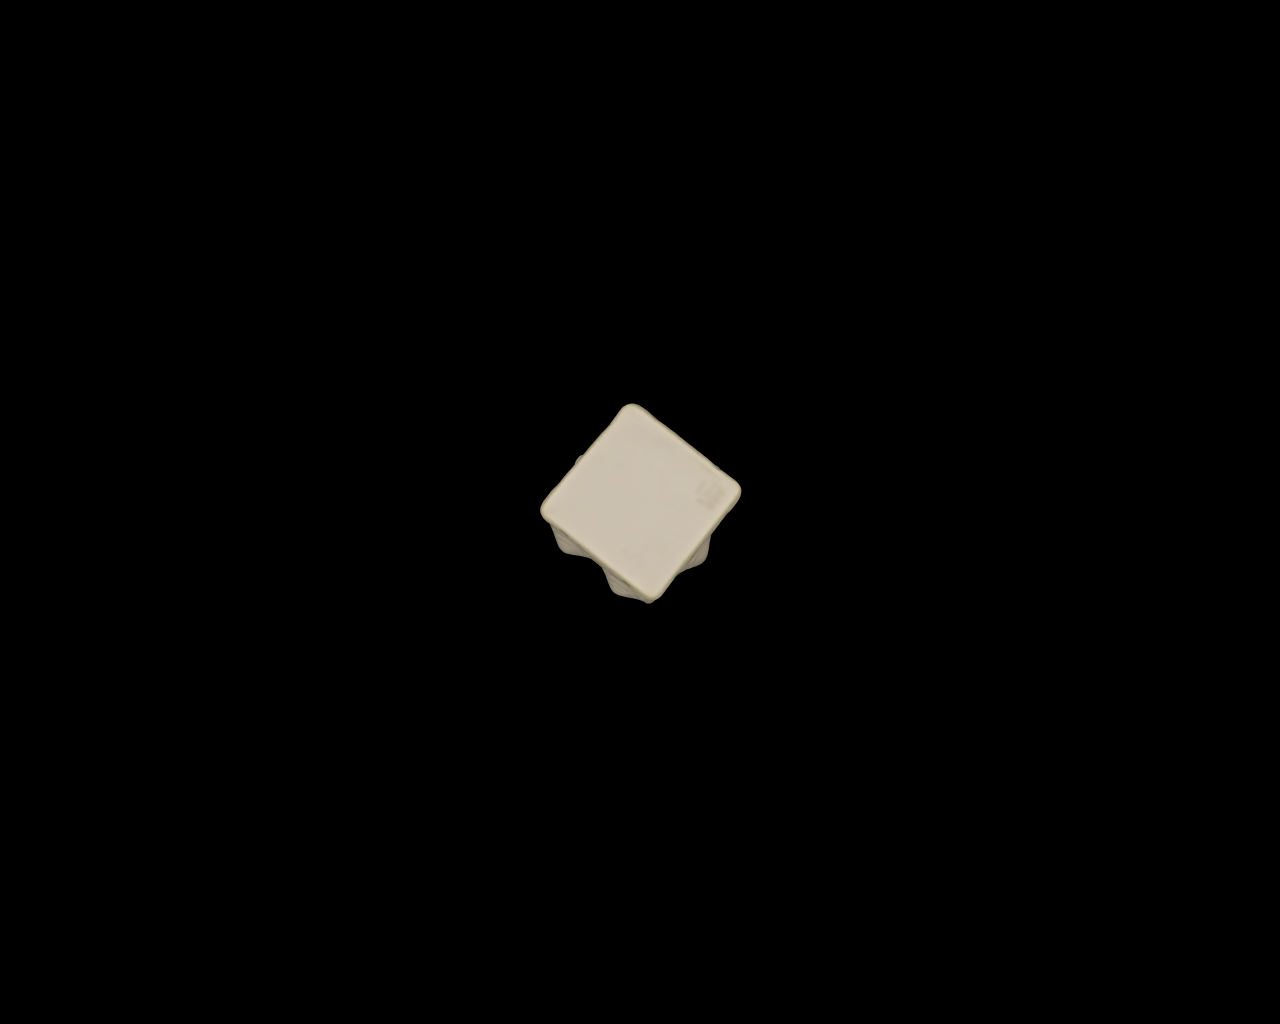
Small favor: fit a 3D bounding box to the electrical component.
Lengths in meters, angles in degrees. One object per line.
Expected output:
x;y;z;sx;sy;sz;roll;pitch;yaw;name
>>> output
0.001;-0.003;0.650;0.100;0.100;0.048;38;-9;7;electrical component
